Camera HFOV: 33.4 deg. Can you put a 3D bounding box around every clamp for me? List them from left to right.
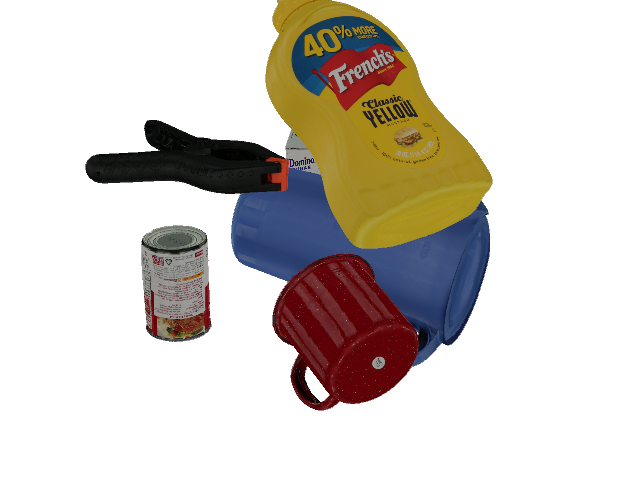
[{"bbox_3d":[-0.114,-0.066,0.928,0.172,0.039,0.120,12,33,26],"label":"clamp"}]

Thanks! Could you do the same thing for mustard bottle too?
[{"bbox_3d":[0.020,-0.090,0.662,0.096,0.192,0.058,-18,-25,-25],"label":"mustard bottle"}]

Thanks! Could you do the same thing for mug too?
[{"bbox_3d":[0.016,0.080,0.824,0.093,0.117,0.082,16,24,-43],"label":"mug"}]

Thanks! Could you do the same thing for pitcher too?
[{"bbox_3d":[0.035,0.014,1.045,0.243,0.145,0.149,17,22,20],"label":"pitcher"}]

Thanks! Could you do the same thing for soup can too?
[{"bbox_3d":[-0.148,0.043,1.097,0.068,0.102,0.068,0,22,0],"label":"soup can"}]

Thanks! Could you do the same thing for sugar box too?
[{"bbox_3d":[-0.018,-0.042,1.270,0.048,0.176,0.093,-1,23,5],"label":"sugar box"}]
